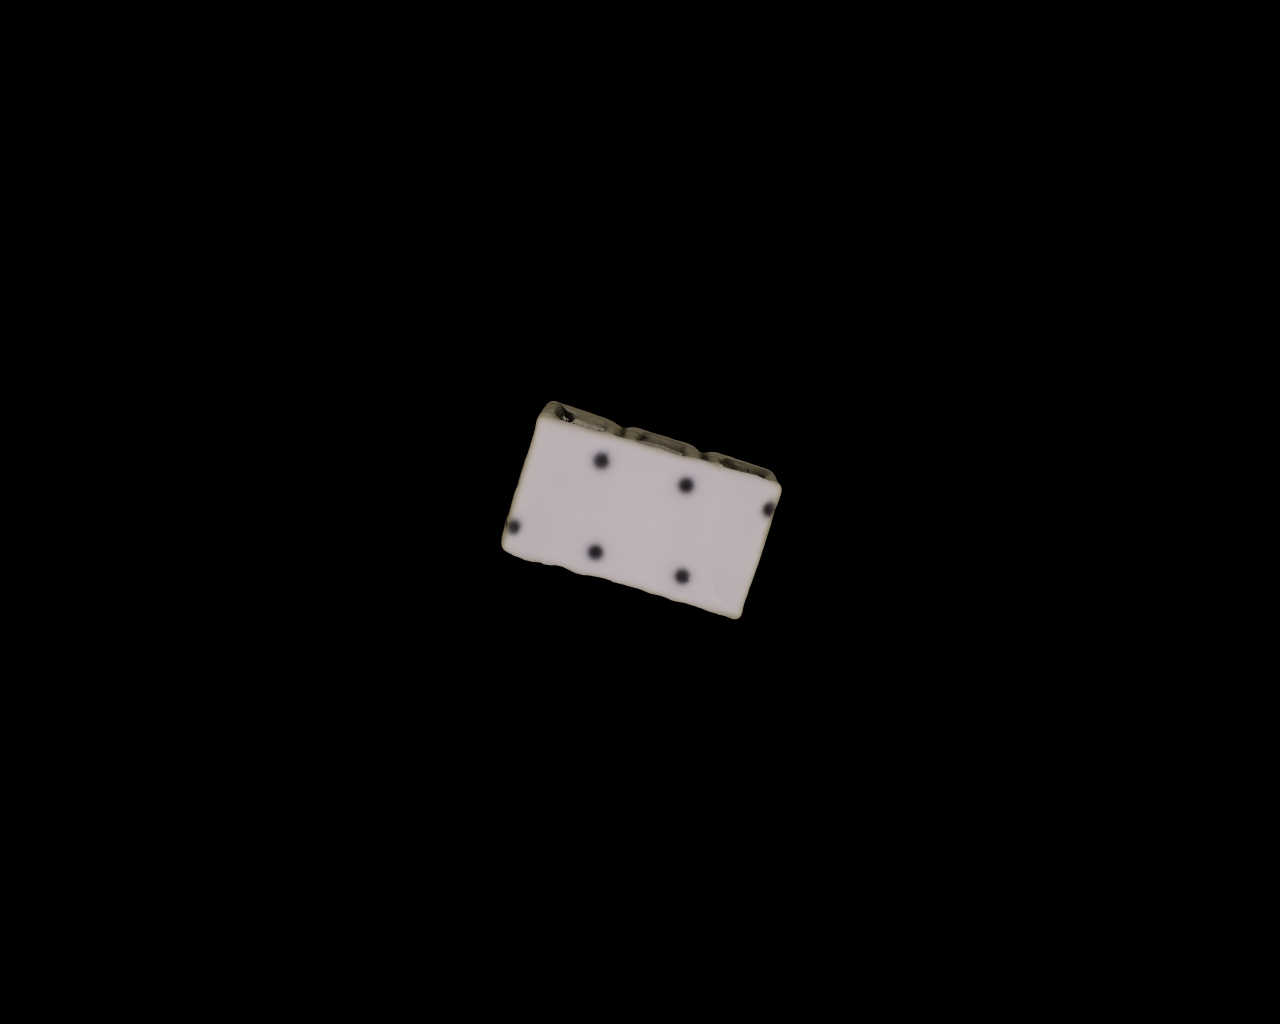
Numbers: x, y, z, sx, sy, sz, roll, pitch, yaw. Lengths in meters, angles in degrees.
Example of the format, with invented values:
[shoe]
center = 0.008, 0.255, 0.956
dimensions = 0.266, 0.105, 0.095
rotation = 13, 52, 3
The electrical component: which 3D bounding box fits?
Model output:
[electrical component]
center = 0.001, -0.003, 0.650
dimensions = 0.150, 0.089, 0.062
rotation = 18, 11, -4
